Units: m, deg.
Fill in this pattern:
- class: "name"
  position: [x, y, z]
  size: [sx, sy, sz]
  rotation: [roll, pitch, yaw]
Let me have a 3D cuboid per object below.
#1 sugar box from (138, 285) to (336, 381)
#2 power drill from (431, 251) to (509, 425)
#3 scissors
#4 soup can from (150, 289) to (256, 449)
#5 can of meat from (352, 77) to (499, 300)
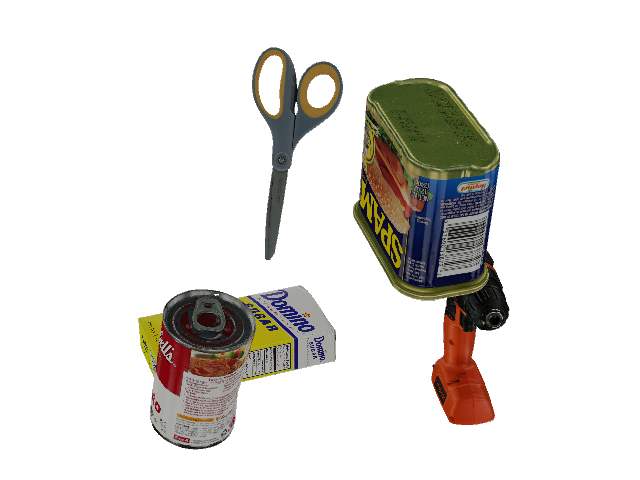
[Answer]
- class: "sugar box"
  position: [-0.082, 0.097, 1.051]
  size: [0.176, 0.048, 0.093]
  rotation: [-13, 33, -18]
- class: "power drill"
  position: [0.161, 0.101, 1.150]
  size: [0.057, 0.188, 0.184]
  rotation: [-2, 25, -5]
- class: "scissors"
  position: [-0.019, -0.087, 1.026]
  size: [0.096, 0.202, 0.016]
  rotation: [-7, 1, 1]
- class: "soup can"
  position: [-0.089, 0.096, 0.795]
  size: [0.068, 0.102, 0.068]
  rotation: [9, 35, -6]
- class: "can of meat"
  position: [0.058, -0.031, 0.597]
  size: [0.057, 0.084, 0.102]
  rotation: [-9, 38, -15]
